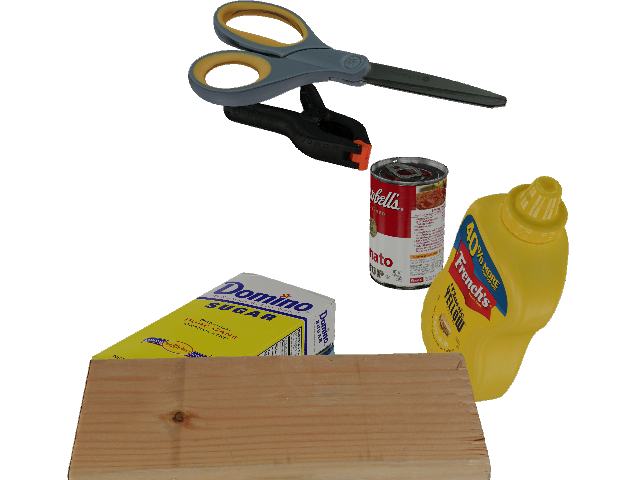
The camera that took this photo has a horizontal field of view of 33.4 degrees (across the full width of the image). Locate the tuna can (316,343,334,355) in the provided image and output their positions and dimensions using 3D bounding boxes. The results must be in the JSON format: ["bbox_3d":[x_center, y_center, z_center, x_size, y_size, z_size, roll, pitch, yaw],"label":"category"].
[{"bbox_3d":[-0.028,0.117,1.066,0.086,0.034,0.086,-3,19,1],"label":"tuna can"}]

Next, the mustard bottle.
[{"bbox_3d":[0.123,0.025,0.730,0.058,0.096,0.192,-5,-36,-18],"label":"mustard bottle"}]

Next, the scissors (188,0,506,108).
[{"bbox_3d":[0.003,-0.096,0.651,0.202,0.096,0.016,30,-28,27],"label":"scissors"}]

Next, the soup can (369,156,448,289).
[{"bbox_3d":[0.077,-0.016,0.945,0.068,0.102,0.068,0,23,0],"label":"soup can"}]

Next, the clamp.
[{"bbox_3d":[-0.019,-0.119,1.109,0.120,0.039,0.172,-19,37,-27],"label":"clamp"}]

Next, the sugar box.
[{"bbox_3d":[-0.074,0.079,0.791,0.093,0.048,0.175,16,30,30],"label":"sugar box"}]

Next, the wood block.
[{"bbox_3d":[-0.022,0.122,0.576,0.206,0.090,0.091,0,35,-3],"label":"wood block"}]
